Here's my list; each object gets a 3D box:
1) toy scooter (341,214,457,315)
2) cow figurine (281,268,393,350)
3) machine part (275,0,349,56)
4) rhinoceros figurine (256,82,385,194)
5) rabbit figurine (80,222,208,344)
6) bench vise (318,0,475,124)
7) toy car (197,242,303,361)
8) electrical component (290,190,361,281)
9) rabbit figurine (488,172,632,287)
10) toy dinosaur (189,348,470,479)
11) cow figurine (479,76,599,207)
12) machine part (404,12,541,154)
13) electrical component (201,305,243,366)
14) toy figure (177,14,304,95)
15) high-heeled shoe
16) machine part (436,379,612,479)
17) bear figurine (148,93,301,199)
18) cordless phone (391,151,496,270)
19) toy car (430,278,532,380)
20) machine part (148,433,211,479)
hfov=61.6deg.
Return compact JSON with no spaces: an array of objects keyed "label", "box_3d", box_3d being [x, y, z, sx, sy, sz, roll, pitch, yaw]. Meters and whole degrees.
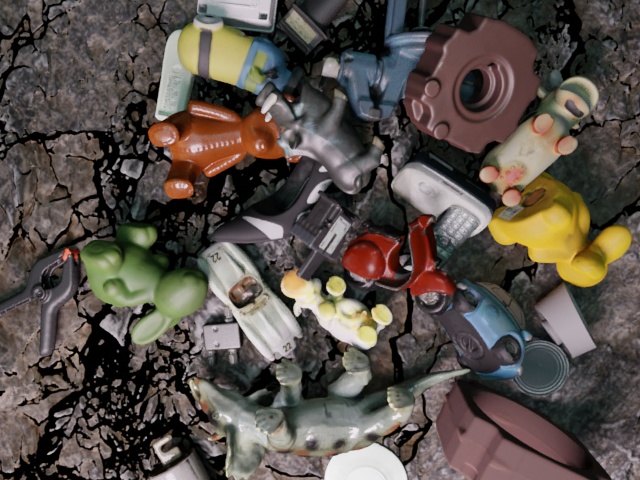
[{"label":"toy scooter","box_3d":[0.110,0.018,0.758,0.184,0.075,0.135,18,117,36]},{"label":"cow figurine","box_3d":[0.018,0.103,0.803,0.167,0.098,0.068,31,67,8]},{"label":"machine part","box_3d":[0.004,-0.346,0.800,0.084,0.039,0.139,43,96,8]},{"label":"rhinoceros figurine","box_3d":[-0.001,-0.145,0.729,0.190,0.073,0.112,43,92,-4]},{"label":"rabbit figurine","box_3d":[-0.246,0.072,0.783,0.170,0.121,0.159,17,111,17]},{"label":"bench vise","box_3d":[0.113,-0.282,0.750,0.224,0.129,0.240,6,95,2]},{"label":"toy car","box_3d":[-0.105,0.090,0.811,0.073,0.056,0.201,-37,90,-13]},{"label":"electrical component","box_3d":[-0.002,-0.002,0.766,0.048,0.074,0.119,37,96,36]},{"label":"rabbit figurine","box_3d":[0.354,-0.001,0.758,0.122,0.162,0.173,-43,108,-8]},{"label":"toy dinosaur","box_3d":[0.010,0.261,0.792,0.405,0.131,0.192,2,138,-9]},{"label":"cow figurine","box_3d":[0.311,-0.147,0.763,0.085,0.127,0.195,40,109,-4]},{"label":"machine part","box_3d":[0.202,-0.202,0.704,0.179,0.056,0.179,-8,117,-15]},{"label":"electrical component","box_3d":[-0.155,0.149,0.842,0.063,0.021,0.094,-4,93,4]},{"label":"toy figure","box_3d":[-0.117,-0.259,0.781,0.180,0.082,0.089,24,80,-13]},{"label":"high-heeled shoe","box_3d":[-0.050,-0.087,0.782,0.249,0.086,0.145,-18,113,-14]},{"label":"machine part","box_3d":[0.269,0.289,0.739,0.201,0.201,0.087,26,96,1]},{"label":"bear figurine","box_3d":[-0.125,-0.139,0.777,0.196,0.132,0.120,0,123,7]},{"label":"cordless phone","box_3d":[0.152,-0.026,0.796,0.146,0.089,0.184,34,113,0]},{"label":"toy car","box_3d":[0.240,0.118,0.785,0.103,0.109,0.161,-33,86,-30]},{"label":"machine part","box_3d":[-0.191,0.415,0.832,0.079,0.079,0.243,-29,92,4]}]
